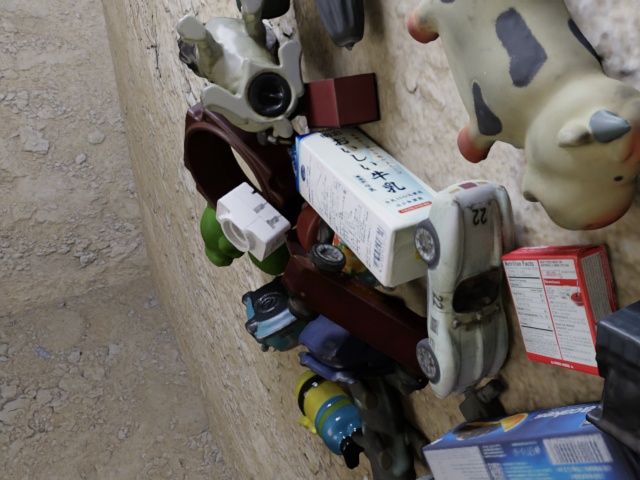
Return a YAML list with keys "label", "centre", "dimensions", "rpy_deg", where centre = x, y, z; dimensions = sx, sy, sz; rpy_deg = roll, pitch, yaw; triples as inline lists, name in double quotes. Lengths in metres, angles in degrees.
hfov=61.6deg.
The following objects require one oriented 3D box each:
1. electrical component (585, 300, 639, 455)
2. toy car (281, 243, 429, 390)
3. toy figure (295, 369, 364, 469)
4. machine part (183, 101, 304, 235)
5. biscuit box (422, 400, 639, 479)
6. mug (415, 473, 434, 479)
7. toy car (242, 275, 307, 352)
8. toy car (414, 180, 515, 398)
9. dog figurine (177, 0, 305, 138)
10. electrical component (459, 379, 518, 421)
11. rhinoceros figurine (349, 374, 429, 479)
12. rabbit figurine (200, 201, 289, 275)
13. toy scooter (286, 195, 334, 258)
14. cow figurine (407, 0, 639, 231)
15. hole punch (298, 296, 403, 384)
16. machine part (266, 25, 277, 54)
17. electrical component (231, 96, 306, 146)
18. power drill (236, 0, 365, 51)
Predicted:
- label: "electrical component"
  centre: [0.197, 0.057, 0.301]
  dimensions: [0.048, 0.075, 0.119]
  rpy_deg: [33, 138, 56]
- label: "toy car"
  centre: [0.054, 0.076, 0.562]
  dimensions: [0.202, 0.053, 0.089]
  rpy_deg: [30, 126, 11]
- label: "toy figure"
  centre: [0.022, 0.264, 0.824]
  dimensions: [0.180, 0.082, 0.089]
  rpy_deg: [-149, 58, -64]
- label: "machine part"
  centre: [-0.108, -0.102, 0.788]
  dimensions: [0.201, 0.087, 0.201]
  rpy_deg: [45, 150, 11]
- label: "biscuit box"
  centre: [0.169, 0.171, 0.420]
  dimensions: [0.202, 0.063, 0.059]
  rpy_deg: [-40, 69, 55]
- label: "mug"
  centre: [0.140, 0.322, 0.594]
  dimensions: [0.109, 0.081, 0.107]
  rpy_deg: [150, 112, -73]
- label: "toy car"
  centre: [-0.070, 0.138, 0.926]
  dimensions: [0.102, 0.109, 0.162]
  rpy_deg: [65, 171, -25]
- label: "toy car"
  centre: [0.124, 0.049, 0.458]
  dimensions: [0.056, 0.073, 0.201]
  rpy_deg: [34, 135, 58]
- label: "dog figurine"
  centre: [-0.097, -0.196, 0.653]
  dimensions: [0.191, 0.121, 0.172]
  rpy_deg: [-156, 47, -74]
- label: "electrical component"
  centre: [0.162, 0.175, 0.521]
  dimensions: [0.063, 0.021, 0.094]
  rpy_deg: [60, 154, 29]
- label: "rhinoceros figurine"
  centre: [0.080, 0.250, 0.691]
  dimensions: [0.112, 0.073, 0.190]
  rpy_deg: [1, 105, 65]
- label: "rabbit figurine"
  centre: [-0.118, -0.013, 0.946]
  dimensions: [0.170, 0.121, 0.158]
  rpy_deg: [32, 143, 27]
- label: "toy scooter"
  centre: [-0.001, -0.002, 0.716]
  dimensions: [0.183, 0.075, 0.135]
  rpy_deg: [91, 154, -45]
- label: "cow figurine"
  centre: [0.137, -0.098, 0.332]
  dimensions: [0.127, 0.085, 0.195]
  rpy_deg: [132, 120, -71]
- label: "hole punch"
  centre: [0.039, 0.115, 0.655]
  dimensions: [0.142, 0.116, 0.092]
  rpy_deg: [-171, 75, -64]
- label: "machine part"
  centre: [-0.114, -0.238, 0.809]
  dimensions: [0.079, 0.079, 0.243]
  rpy_deg: [62, 153, 26]
- label: "electrical component"
  centre: [-0.055, -0.162, 0.694]
  dimensions: [0.078, 0.102, 0.045]
  rpy_deg: [15, 138, 27]
- label: "power drill"
  centre: [-0.031, -0.302, 0.577]
  dimensions: [0.207, 0.086, 0.231]
  rpy_deg: [-165, 63, -68]
